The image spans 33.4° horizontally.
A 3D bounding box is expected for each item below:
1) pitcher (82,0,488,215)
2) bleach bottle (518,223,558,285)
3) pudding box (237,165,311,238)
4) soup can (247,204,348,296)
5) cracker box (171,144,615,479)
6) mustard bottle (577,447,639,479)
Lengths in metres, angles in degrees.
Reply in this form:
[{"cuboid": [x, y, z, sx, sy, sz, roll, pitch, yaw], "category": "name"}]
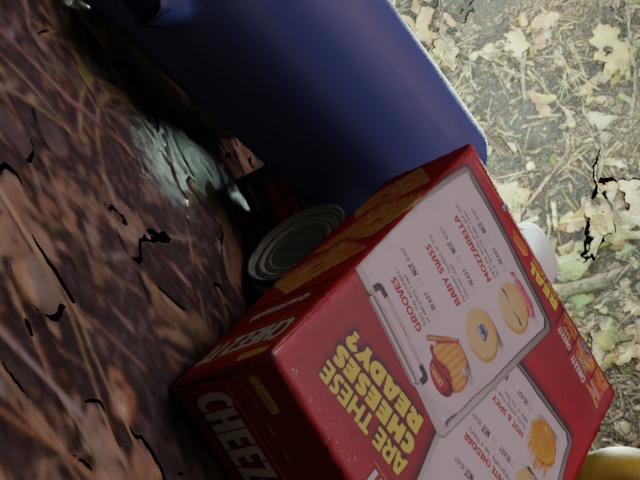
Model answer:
[{"cuboid": [-0.008, -0.112, 0.623, 0.242, 0.149, 0.145, 45, -9, -29], "category": "pitcher"}, {"cuboid": [0.143, 0.057, 0.919, 0.068, 0.103, 0.250, 61, 24, -6], "category": "bleach bottle"}, {"cuboid": [-0.005, 0.001, 0.714, 0.090, 0.039, 0.113, 66, 15, 17], "category": "pudding box"}, {"cuboid": [0.011, 0.039, 0.617, 0.102, 0.068, 0.068, 56, 13, -26], "category": "soup can"}, {"cuboid": [0.048, 0.072, 0.508, 0.164, 0.072, 0.213, 59, 40, -10], "category": "cracker box"}, {"cuboid": [0.182, 0.188, 0.694, 0.096, 0.192, 0.058, 60, 12, -9], "category": "mustard bottle"}]
